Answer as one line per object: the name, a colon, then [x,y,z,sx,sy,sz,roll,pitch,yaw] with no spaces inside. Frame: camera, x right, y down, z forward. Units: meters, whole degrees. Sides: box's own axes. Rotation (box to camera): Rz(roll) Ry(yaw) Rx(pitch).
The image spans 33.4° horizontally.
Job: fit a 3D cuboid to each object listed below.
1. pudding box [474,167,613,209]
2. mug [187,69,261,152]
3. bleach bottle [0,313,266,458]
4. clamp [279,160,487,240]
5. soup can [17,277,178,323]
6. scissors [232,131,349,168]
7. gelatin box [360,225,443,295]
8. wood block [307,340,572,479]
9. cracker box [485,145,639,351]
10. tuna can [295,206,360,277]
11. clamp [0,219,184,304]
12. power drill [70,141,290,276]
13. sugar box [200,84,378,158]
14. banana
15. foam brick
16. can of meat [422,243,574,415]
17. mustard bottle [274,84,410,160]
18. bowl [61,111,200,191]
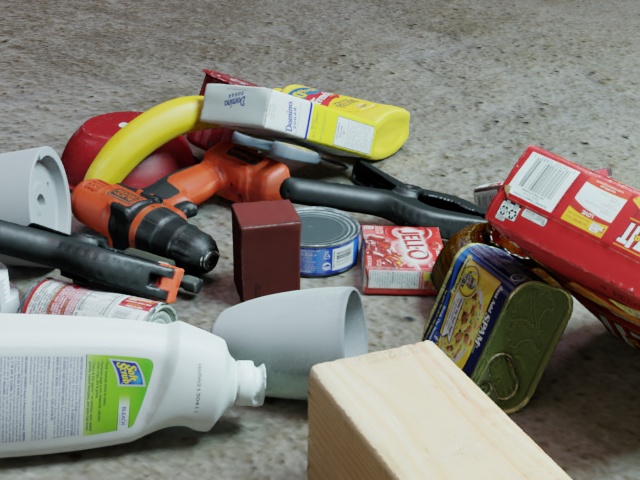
pudding box: [0.215,-0.043,1.032,0.089,0.039,0.114,-10,3,-24]
mug: [-0.089,-0.134,1.191,0.117,0.081,0.093,12,13,-36]
bleach bottle: [-0.162,0.101,0.710,0.250,0.102,0.068,3,19,-11]
clamp: [0.085,-0.039,1.060,0.210,0.036,0.164,16,19,19]
soup can: [-0.165,0.070,0.789,0.102,0.068,0.068,11,27,17]
scissors: [-0.030,-0.092,1.104,0.096,0.016,0.201,16,5,9]
gelatin box: [0.074,0.016,0.957,0.073,0.030,0.089,2,26,-1]
wood block: [0.073,0.152,0.604,0.090,0.091,0.206,-10,28,-22]
cracker box: [0.236,0.033,0.755,0.213,0.072,0.164,36,-2,-43]
tuna can: [-0.006,0.001,0.981,0.086,0.034,0.086,1,26,-1]
clamp: [-0.190,0.011,0.811,0.172,0.039,0.120,13,5,23]
power drill: [-0.116,-0.034,1.021,0.185,0.057,0.187,25,33,35]
sugar box: [-0.029,-0.123,1.108,0.093,0.048,0.175,11,-1,39]
banana: [-0.165,-0.099,1.086,0.197,0.069,0.037,-27,16,-19]
foam brick: [-0.046,0.011,0.909,0.053,0.078,0.051,-4,28,-12]
can of meat: [0.126,0.062,0.783,0.057,0.102,0.084,15,15,-29]
mustard bottle: [0.004,-0.145,1.260,0.192,0.058,0.096,18,31,32]
bowl: [-0.209,-0.100,1.158,0.162,0.055,0.162,1,25,-1]
